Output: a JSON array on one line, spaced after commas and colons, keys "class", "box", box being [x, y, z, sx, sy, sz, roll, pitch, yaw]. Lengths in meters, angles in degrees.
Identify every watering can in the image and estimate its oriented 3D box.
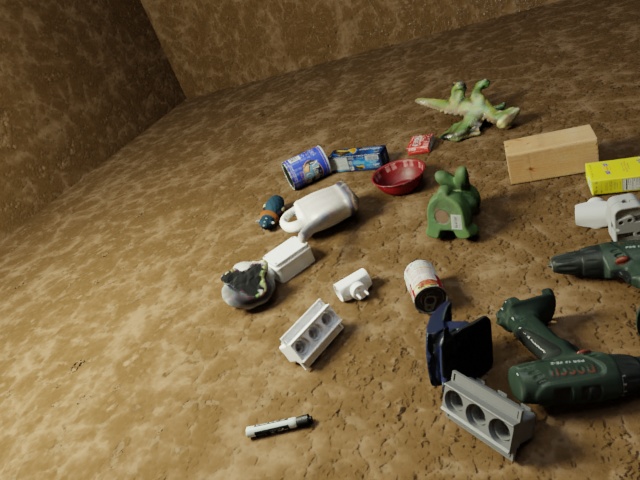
[{"class": "watering can", "box": [0.004, -0.070, 1.396, 0.225, 0.103, 0.351, -24, 17, -5]}]

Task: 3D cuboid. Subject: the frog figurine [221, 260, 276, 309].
[{"class": "frog figurine", "box": [-0.177, 0.111, 1.269, 0.139, 0.123, 0.158, -40, -3, -16]}]

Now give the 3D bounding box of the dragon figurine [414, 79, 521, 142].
[{"class": "dragon figurine", "box": [0.464, -0.415, 1.709, 0.410, 0.120, 0.248, 3, 45, 38]}]
